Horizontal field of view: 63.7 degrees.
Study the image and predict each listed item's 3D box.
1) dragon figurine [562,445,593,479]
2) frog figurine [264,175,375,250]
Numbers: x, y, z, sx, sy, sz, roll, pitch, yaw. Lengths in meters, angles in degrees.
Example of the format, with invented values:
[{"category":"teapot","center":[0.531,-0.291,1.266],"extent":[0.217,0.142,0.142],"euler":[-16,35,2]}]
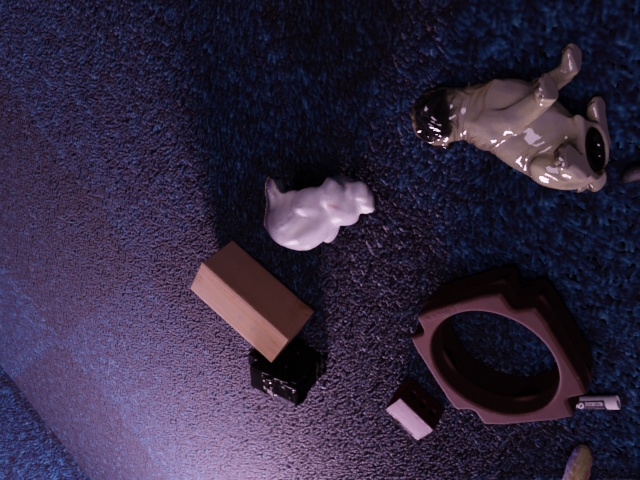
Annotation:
[{"category":"dragon figurine","center":[0.423,0.528,0.769],"extent":[0.244,0.123,0.403],"euler":[25,115,27]},{"category":"frog figurine","center":[0.002,-0.039,0.768],"extent":[0.160,0.125,0.135],"euler":[10,155,20]}]
